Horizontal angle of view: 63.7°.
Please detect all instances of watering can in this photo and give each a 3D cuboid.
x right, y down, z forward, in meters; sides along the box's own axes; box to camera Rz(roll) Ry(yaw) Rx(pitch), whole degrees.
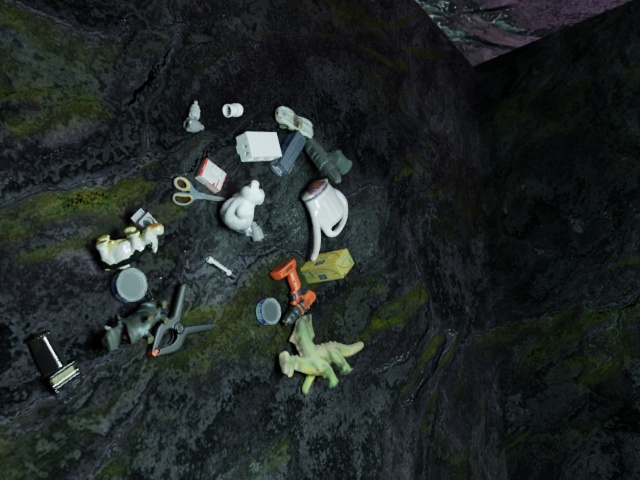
[{"bbox_3d":[0.006,-0.098,1.943,0.103,0.221,0.355,-17,26,38],"label":"watering can"}]

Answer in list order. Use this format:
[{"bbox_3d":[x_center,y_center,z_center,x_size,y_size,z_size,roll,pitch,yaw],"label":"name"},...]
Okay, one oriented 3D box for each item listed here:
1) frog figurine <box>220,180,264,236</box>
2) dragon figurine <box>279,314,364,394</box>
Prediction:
[{"bbox_3d":[-0.242,-0.109,1.601,0.122,0.156,0.140,10,31,-18],"label":"frog figurine"},{"bbox_3d":[-0.002,0.368,1.772,0.121,0.242,0.416,-20,7,38],"label":"dragon figurine"}]
